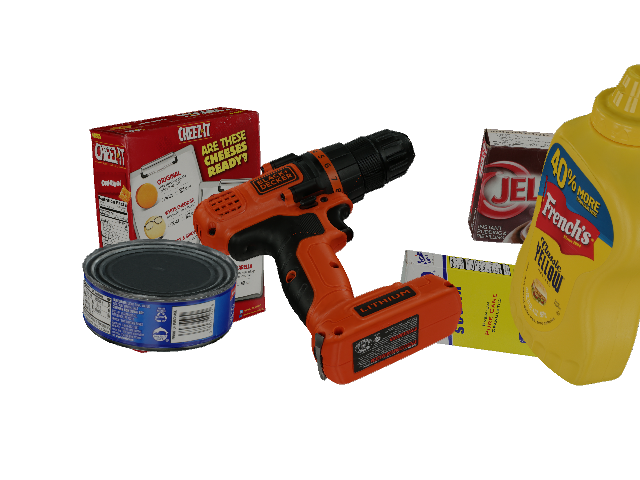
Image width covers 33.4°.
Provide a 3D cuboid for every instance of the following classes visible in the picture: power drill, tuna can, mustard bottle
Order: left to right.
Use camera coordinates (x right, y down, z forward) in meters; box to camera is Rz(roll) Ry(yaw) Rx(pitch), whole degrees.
[{"bbox_3d":[-0.090,0.030,0.597,0.086,0.034,0.086,5,20,-2],"label":"tuna can"},{"bbox_3d":[0.022,0.003,0.775,0.184,0.057,0.188,-25,48,-14],"label":"power drill"},{"bbox_3d":[0.160,-0.013,0.611,0.058,0.192,0.096,-6,41,-15],"label":"mustard bottle"}]

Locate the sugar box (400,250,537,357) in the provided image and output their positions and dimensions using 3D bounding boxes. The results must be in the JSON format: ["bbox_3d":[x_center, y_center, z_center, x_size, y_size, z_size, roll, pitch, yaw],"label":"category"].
[{"bbox_3d":[0.172,0.070,1.154,0.176,0.093,0.048,6,22,1],"label":"sugar box"}]

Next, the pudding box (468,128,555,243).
[{"bbox_3d":[0.184,-0.042,0.880,0.113,0.090,0.039,3,34,-1],"label":"pudding box"}]

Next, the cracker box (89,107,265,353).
[{"bbox_3d":[-0.138,-0.015,1.058,0.072,0.214,0.163,13,21,43],"label":"cracker box"}]
